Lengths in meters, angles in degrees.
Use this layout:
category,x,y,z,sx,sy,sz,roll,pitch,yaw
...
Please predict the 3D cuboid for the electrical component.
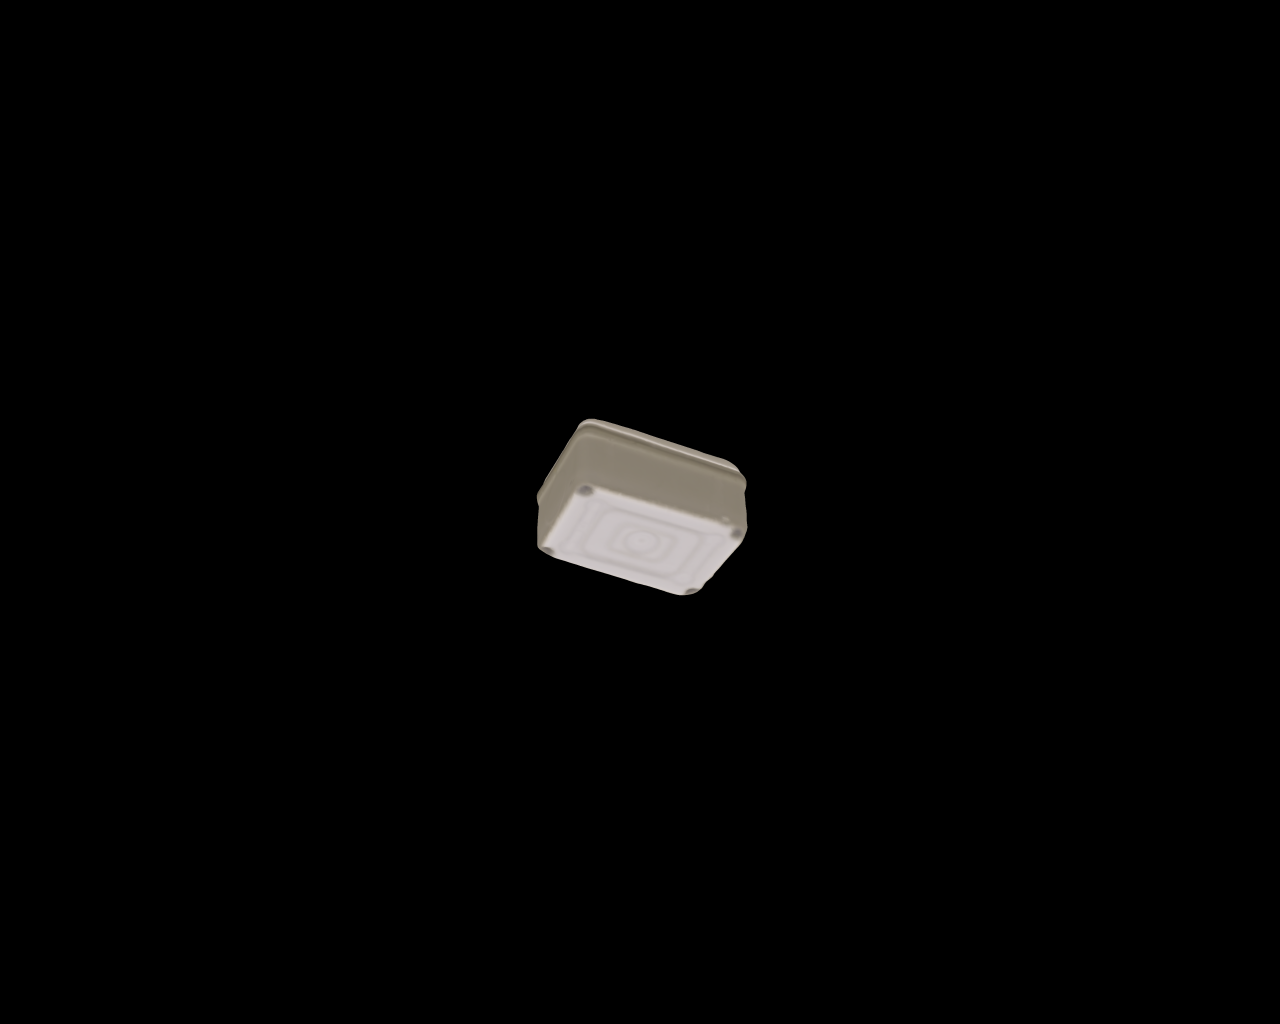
category,x,y,z,sx,sy,sz,roll,pitch,yaw
electrical component,0.001,-0.003,0.650,0.113,0.057,0.078,18,-44,-19
